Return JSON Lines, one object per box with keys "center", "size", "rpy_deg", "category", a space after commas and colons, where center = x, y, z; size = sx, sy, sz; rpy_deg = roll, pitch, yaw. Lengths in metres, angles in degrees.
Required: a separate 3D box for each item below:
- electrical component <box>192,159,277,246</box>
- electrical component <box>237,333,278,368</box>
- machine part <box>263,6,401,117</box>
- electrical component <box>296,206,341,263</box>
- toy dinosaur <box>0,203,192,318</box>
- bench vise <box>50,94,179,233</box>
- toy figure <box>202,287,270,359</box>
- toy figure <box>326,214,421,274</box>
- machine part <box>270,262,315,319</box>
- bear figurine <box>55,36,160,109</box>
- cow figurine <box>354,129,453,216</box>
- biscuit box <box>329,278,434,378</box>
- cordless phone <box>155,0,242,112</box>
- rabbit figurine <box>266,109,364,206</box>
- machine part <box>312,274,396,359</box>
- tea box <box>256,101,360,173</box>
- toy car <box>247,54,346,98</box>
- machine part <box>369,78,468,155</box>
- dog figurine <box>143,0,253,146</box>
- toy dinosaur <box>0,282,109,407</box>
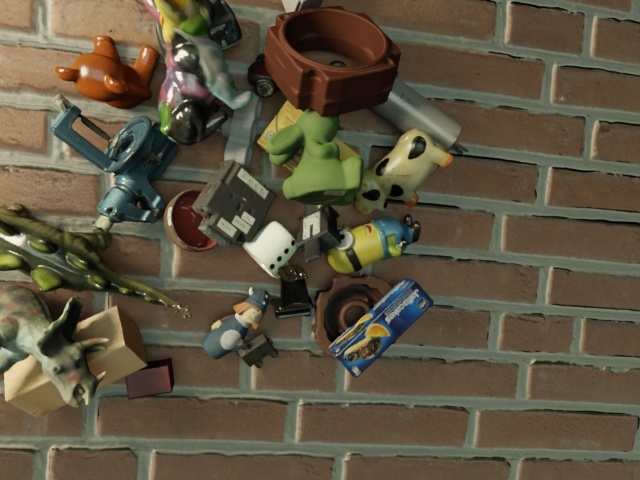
{"center": [-0.156, -0.059, 0.956], "size": [0.114, 0.058, 0.134], "rpy_deg": [42, 65, -30], "category": "electrical component"}
{"center": [-0.117, 0.205, 1.009], "size": [0.063, 0.021, 0.093], "rpy_deg": [-34, 134, -5], "category": "electrical component"}
{"center": [0.020, -0.312, 0.921], "size": [0.201, 0.087, 0.201], "rpy_deg": [-17, 56, -23], "category": "machine part"}
{"center": [-0.002, -0.003, 0.976], "size": [0.075, 0.119, 0.047], "rpy_deg": [-28, 134, 23], "category": "electrical component"}
{"center": [-0.428, 0.031, 0.886], "size": [0.471, 0.198, 0.105], "rpy_deg": [19, 94, -7], "category": "toy dinosaur"}
{"center": [-0.355, -0.137, 0.903], "size": [0.223, 0.129, 0.240], "rpy_deg": [-54, 131, -9], "category": "bench vise"}
{"center": [-0.151, 0.156, 1.007], "size": [0.154, 0.064, 0.058], "rpy_deg": [-44, 56, -2], "category": "toy figure"}
{"center": [0.100, 0.007, 1.021], "size": [0.180, 0.082, 0.089], "rpy_deg": [-13, 95, -10], "category": "toy figure"}
{"center": [-0.051, 0.100, 0.995], "size": [0.084, 0.039, 0.138], "rpy_deg": [1, 135, -4], "category": "machine part"}
{"center": [-0.343, -0.282, 0.877], "size": [0.120, 0.196, 0.131], "rpy_deg": [11, 91, -6], "category": "bear figurine"}
{"center": [0.134, -0.121, 0.995], "size": [0.127, 0.085, 0.195], "rpy_deg": [36, 114, -11], "category": "cow figurine"}
{"center": [0.113, 0.157, 0.988], "size": [0.202, 0.059, 0.062], "rpy_deg": [-43, 99, -6], "category": "biscuit box"}
{"center": [-0.199, -0.323, 0.965], "size": [0.147, 0.089, 0.184], "rpy_deg": [-22, 108, -6], "category": "cordless phone"}
{"center": [-0.010, -0.149, 0.925], "size": [0.159, 0.121, 0.170], "rpy_deg": [-3, 77, -1], "category": "rabbit figurine"}
{"center": [0.068, 0.147, 1.038], "size": [0.179, 0.056, 0.179], "rpy_deg": [-1, 93, -9], "category": "machine part"}
{"center": [-0.024, -0.165, 0.996], "size": [0.169, 0.068, 0.098], "rpy_deg": [38, 88, -8], "category": "tea box"}
{"center": [-0.031, -0.291, 0.983], "size": [0.202, 0.089, 0.053], "rpy_deg": [2, 138, -10], "category": "toy car"}
{"center": [0.181, -0.233, 1.016], "size": [0.243, 0.079, 0.079], "rpy_deg": [34, 89, -10], "category": "machine part"}
{"center": [-0.225, -0.287, 0.869], "size": [0.191, 0.109, 0.219], "rpy_deg": [-42, 123, -9], "category": "dog figurine"}
{"center": [-0.519, 0.132, 0.882], "size": [0.192, 0.405, 0.131], "rpy_deg": [-37, 139, -41], "category": "toy dinosaur"}
